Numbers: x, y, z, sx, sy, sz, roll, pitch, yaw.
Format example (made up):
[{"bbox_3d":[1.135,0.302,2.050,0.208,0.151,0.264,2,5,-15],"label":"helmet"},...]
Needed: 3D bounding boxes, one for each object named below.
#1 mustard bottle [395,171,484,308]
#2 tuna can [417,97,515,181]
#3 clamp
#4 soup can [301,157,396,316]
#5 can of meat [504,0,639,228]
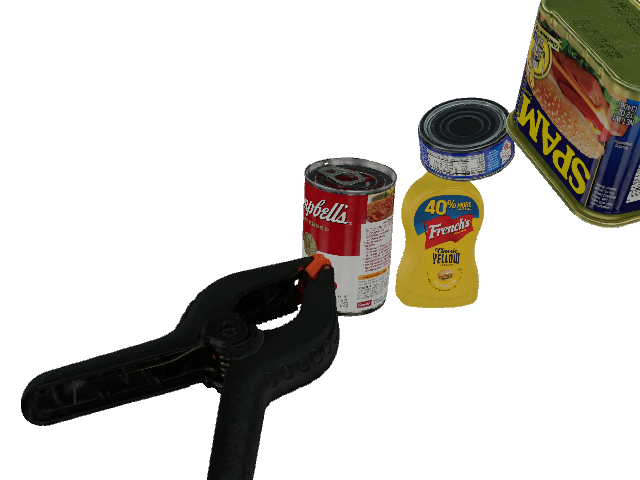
[{"bbox_3d":[0.142,-0.019,1.243,0.096,0.192,0.058,-1,16,-11],"label":"mustard bottle"},{"bbox_3d":[0.131,-0.092,0.958,0.086,0.034,0.086,-7,40,6],"label":"tuna can"},{"bbox_3d":[-0.039,0.063,0.502,0.120,0.039,0.171,34,49,29],"label":"clamp"},{"bbox_3d":[0.020,-0.003,0.799,0.068,0.102,0.068,2,25,-1],"label":"soup can"},{"bbox_3d":[0.145,-0.072,0.549,0.057,0.084,0.102,-13,47,-17],"label":"can of meat"}]
